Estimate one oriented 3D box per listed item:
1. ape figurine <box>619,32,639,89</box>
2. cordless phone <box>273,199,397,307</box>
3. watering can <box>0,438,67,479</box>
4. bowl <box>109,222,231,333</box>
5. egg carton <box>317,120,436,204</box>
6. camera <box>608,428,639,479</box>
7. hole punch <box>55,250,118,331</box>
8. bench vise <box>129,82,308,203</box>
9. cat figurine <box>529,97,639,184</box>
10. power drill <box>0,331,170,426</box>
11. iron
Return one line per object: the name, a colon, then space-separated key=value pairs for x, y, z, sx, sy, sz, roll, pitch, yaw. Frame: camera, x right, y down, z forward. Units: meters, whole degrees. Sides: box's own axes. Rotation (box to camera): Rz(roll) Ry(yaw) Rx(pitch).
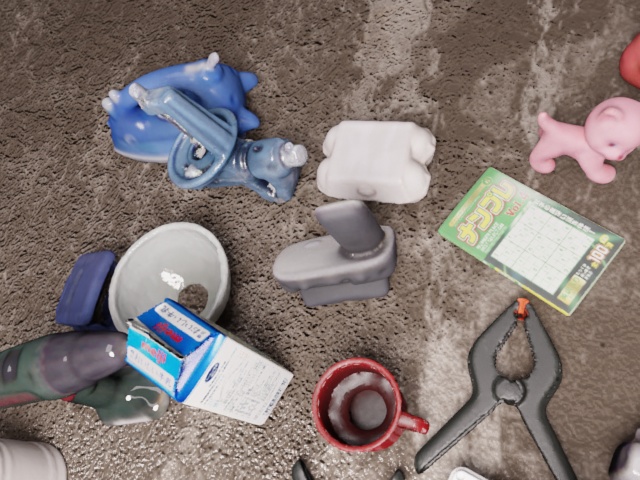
ape figurine: x=0.397 y=-0.225 z=0.671 sx=0.076 sy=0.092 sz=0.078 roll=17 pitch=73 yaw=24
cordless phone: x=0.006 y=0.002 z=0.643 sx=0.147 sy=0.185 sz=0.094 roll=-14 pitch=63 yaw=12
watering can: x=-0.386 y=0.277 z=0.643 sx=0.172 sy=0.194 sz=0.101 roll=27 pitch=77 yaw=27
bowl: x=-0.181 y=0.066 z=0.739 sx=0.167 sy=0.075 sz=0.167 roll=-7 pitch=65 yaw=15
egg carton: x=0.071 y=-0.098 z=0.734 sx=0.150 sy=0.069 sz=0.107 roll=5 pitch=68 yaw=20
camera: x=0.347 y=0.181 z=0.499 sx=0.142 sy=0.101 sz=0.137 roll=19 pitch=74 yaw=25
hole punch: x=-0.308 y=0.071 z=0.769 sx=0.100 sy=0.091 sz=0.109 roll=5 pitch=68 yaw=20
bench vise: x=-0.125 y=-0.135 z=0.729 sx=0.207 sy=0.220 sz=0.121 roll=-11 pitch=64 yaw=14
cat figurine: x=0.305 y=-0.122 z=0.640 sx=0.127 sy=0.118 sz=0.067 roll=13 pitch=71 yaw=23
power drill: x=-0.262 y=0.157 z=0.648 sx=0.229 sy=0.209 sz=0.075 roll=-12 pitch=63 yaw=13
iron: x=-0.223 y=-0.194 z=0.832 sx=0.258 sy=0.142 sz=0.118 roll=-12 pitch=63 yaw=13
